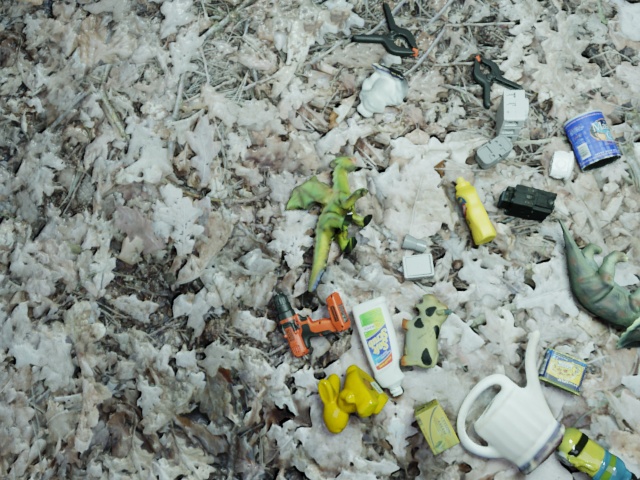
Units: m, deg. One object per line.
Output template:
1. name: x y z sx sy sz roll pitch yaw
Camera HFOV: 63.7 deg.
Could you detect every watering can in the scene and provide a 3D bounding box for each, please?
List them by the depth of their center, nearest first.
1. watering can: 0.492 0.410 1.253 0.226 0.104 0.345 40 101 17

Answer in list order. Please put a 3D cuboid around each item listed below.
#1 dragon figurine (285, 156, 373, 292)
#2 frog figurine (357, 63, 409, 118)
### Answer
1. dragon figurine: 0.005 -0.075 1.499 0.245 0.120 0.413 30 80 33
2. frog figurine: 0.188 -0.443 1.564 0.138 0.125 0.156 27 118 6
